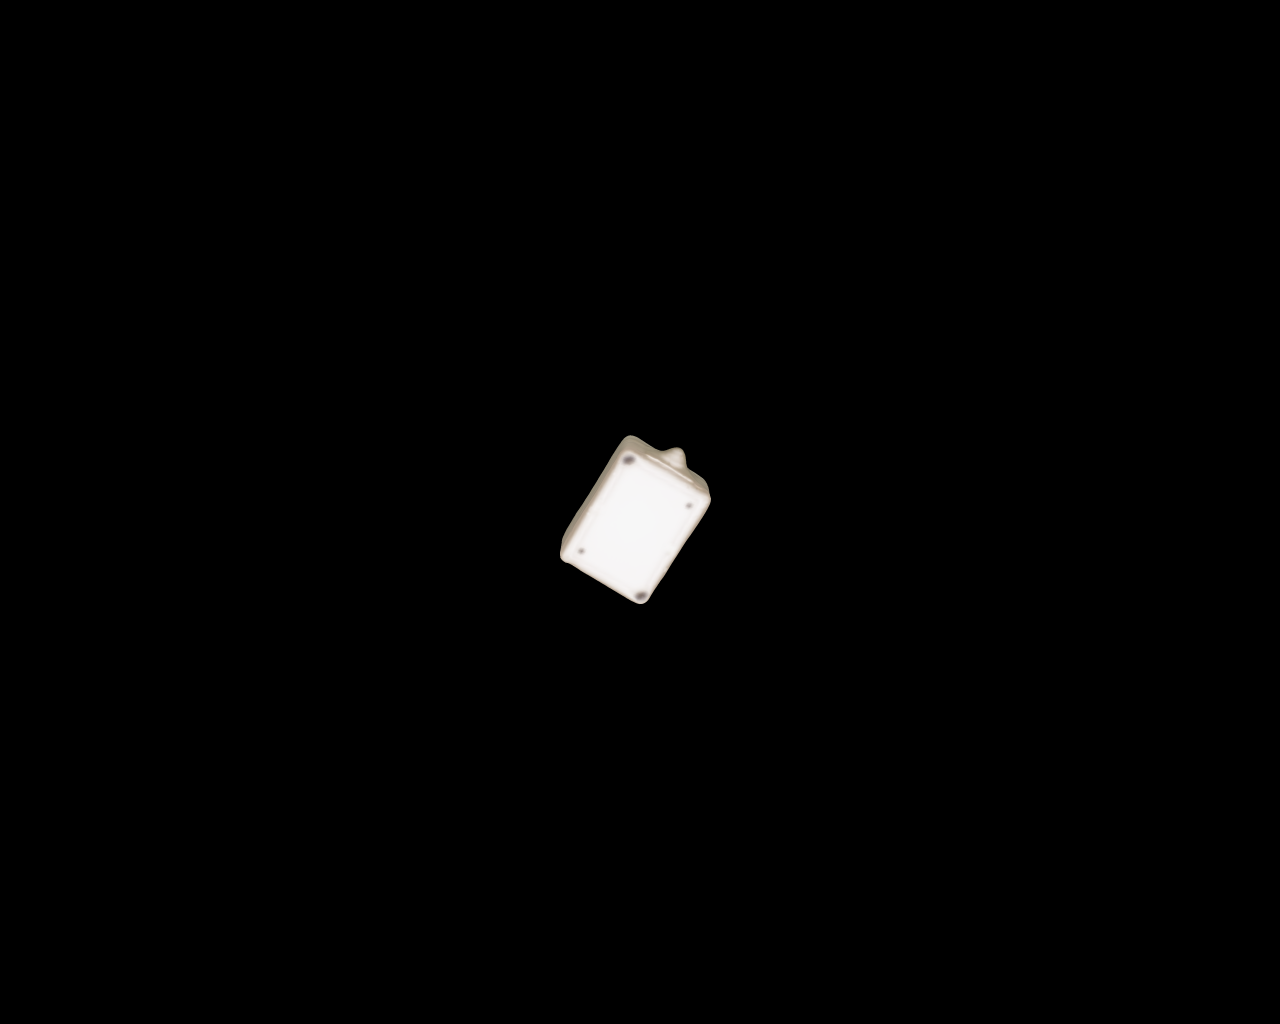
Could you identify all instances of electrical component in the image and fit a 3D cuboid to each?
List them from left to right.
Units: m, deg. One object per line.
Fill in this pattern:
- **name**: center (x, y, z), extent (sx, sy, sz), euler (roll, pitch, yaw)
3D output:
- **electrical component**: center (0.001, -0.003, 0.650), extent (0.062, 0.096, 0.061), euler (31, 11, -7)
